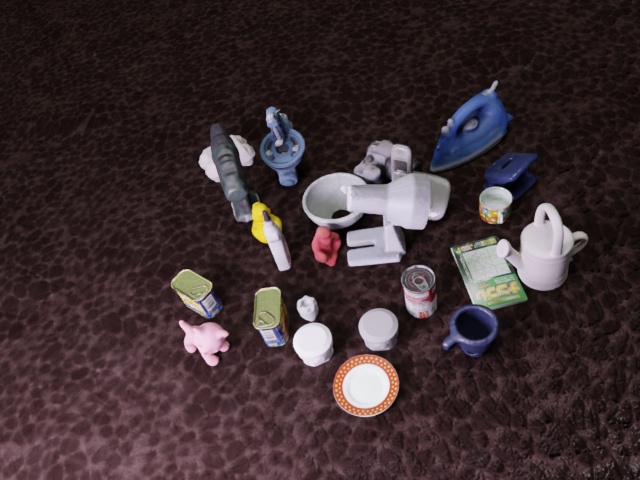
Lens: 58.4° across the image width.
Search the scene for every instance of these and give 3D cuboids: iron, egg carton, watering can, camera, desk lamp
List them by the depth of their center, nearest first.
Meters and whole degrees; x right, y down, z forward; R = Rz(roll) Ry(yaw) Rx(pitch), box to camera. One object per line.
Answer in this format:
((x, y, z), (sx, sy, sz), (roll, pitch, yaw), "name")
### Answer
((0.445, 0.011, 1.144), (0.173, 0.194, 0.100), (-29, 50, -10), "watering can")
((0.145, -0.047, 1.258), (0.203, 0.214, 0.118), (-8, 49, 8), "desk lamp")
((0.175, -0.182, 1.438), (0.136, 0.101, 0.143), (24, 60, 30), "camera")
((0.370, -0.289, 1.450), (0.259, 0.142, 0.118), (-38, 52, -17), "iron")
((-0.261, -0.230, 1.612), (0.150, 0.069, 0.107), (-32, 50, -12), "egg carton")

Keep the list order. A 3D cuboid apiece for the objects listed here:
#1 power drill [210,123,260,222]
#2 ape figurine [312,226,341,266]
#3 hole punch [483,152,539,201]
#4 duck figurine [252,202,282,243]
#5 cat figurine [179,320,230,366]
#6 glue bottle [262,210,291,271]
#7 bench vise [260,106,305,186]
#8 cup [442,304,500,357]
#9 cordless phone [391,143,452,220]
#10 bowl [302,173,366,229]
((-0.216, -0.156, 1.446), (0.075, 0.209, 0.229), (-21, 49, -3), "power drill")
((0.012, 0.005, 1.330), (0.078, 0.092, 0.076), (-36, 51, -15), "ape figurine")
((0.449, -0.163, 1.358), (0.109, 0.091, 0.100), (-41, 53, -19), "hole punch")
((-0.139, -0.050, 1.419), (0.077, 0.086, 0.104), (-25, 49, -6), "duck figurine")
((-0.246, 0.205, 1.212), (0.127, 0.118, 0.067), (21, 59, 28), "cat figurine")
((-0.105, -0.007, 1.316), (0.037, 0.173, 0.078), (-18, 49, 0), "glue bottle")
((-0.115, -0.278, 1.514), (0.121, 0.220, 0.207), (-23, 49, -5), "bench vise")
((0.287, 0.191, 1.101), (0.118, 0.095, 0.091), (-31, 50, -11), "cup")
((0.229, -0.138, 1.332), (0.147, 0.185, 0.094), (12, 55, 23), "cordless phone")
((0.044, -0.083, 1.407), (0.167, 0.075, 0.167), (-7, 50, 9), "bowl")
